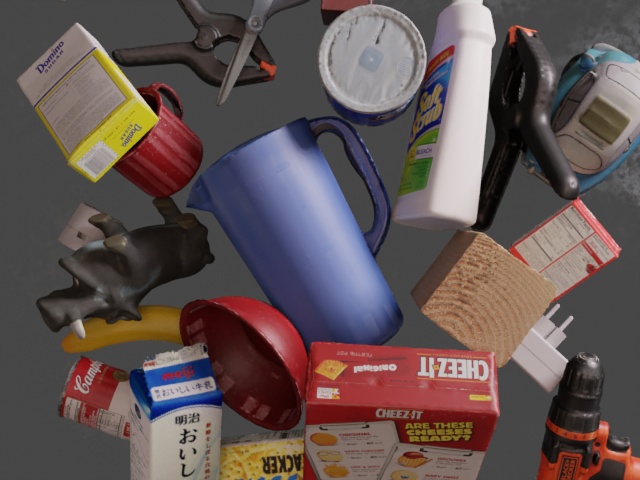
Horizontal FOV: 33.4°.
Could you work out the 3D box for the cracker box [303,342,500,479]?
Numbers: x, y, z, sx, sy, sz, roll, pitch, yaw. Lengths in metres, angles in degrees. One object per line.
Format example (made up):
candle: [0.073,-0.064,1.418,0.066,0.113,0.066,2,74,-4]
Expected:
cracker box: [0.067,0.177,0.982,0.164,0.214,0.072,3,53,0]

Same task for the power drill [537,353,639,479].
power drill: [0.321,0.210,1.088,0.187,0.057,0.184,9,112,3]

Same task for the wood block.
wood block: [0.153,0.051,1.035,0.090,0.206,0.091,36,92,1]

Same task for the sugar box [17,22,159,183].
sugar box: [-0.238,-0.142,1.080,0.093,0.048,0.176,-43,44,3]

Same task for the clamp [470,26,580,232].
clamp: [0.209,-0.117,1.071,0.036,0.165,0.210,10,82,-25]

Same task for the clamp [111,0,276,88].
clamp: [-0.123,-0.221,1.127,0.171,0.039,0.120,16,92,-5]

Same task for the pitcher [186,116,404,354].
pitcher: [-0.007,0.001,1.086,0.149,0.144,0.243,-27,94,36]

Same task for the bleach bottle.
bleach bottle: [0.133,-0.139,1.097,0.068,0.103,0.251,11,83,-21]

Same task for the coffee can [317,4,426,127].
coffee can: [0.051,-0.171,1.068,0.103,0.140,0.103,0,91,2]

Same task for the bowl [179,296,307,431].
bowl: [-0.065,0.112,1.068,0.162,0.162,0.055,48,55,1]

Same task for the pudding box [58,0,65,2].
pudding box: [-0.243,-0.315,1.131,0.113,0.039,0.090,-19,90,1]

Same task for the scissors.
scissors: [-0.048,-0.228,1.113,0.096,0.016,0.202,8,78,-5]

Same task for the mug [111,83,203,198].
mug: [-0.172,-0.106,1.101,0.093,0.081,0.117,-8,56,34]

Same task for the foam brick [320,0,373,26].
foam brick: [0.029,-0.252,1.100,0.051,0.078,0.053,5,90,3]

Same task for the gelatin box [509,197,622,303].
gelatin box: [0.253,0.010,1.105,0.089,0.030,0.073,-40,90,24]

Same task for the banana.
banana: [-0.175,0.103,1.136,0.198,0.037,0.069,10,90,2]

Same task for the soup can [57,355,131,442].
soup can: [-0.215,0.170,1.123,0.102,0.068,0.068,19,92,2]
